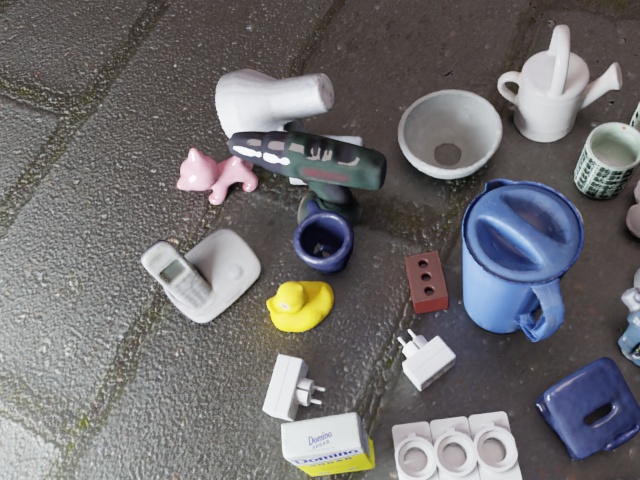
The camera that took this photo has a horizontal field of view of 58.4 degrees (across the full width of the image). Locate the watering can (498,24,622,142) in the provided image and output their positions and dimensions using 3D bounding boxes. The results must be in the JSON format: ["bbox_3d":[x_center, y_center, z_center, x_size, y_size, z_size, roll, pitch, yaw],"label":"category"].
[{"bbox_3d":[0.374,-0.252,0.898,0.172,0.194,0.101,-14,62,4],"label":"watering can"}]

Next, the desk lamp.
[{"bbox_3d":[-0.043,-0.189,0.935,0.203,0.214,0.118,3,65,12],"label":"desk lamp"}]

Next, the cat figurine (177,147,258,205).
[{"bbox_3d":[-0.181,-0.120,0.982,0.128,0.118,0.067,-25,62,-2],"label":"cat figurine"}]

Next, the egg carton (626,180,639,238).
[{"bbox_3d":[0.530,-0.032,0.830,0.150,0.069,0.107,19,69,19],"label":"egg carton"}]

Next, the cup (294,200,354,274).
[{"bbox_3d":[0.008,0.003,0.898,0.091,0.095,0.117,-20,62,1],"label":"cup"}]

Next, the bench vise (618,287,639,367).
[{"bbox_3d":[0.452,0.137,0.676,0.207,0.220,0.121,29,73,22],"label":"bench vise"}]

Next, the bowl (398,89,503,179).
[{"bbox_3d":[0.214,-0.163,0.952,0.167,0.075,0.167,-4,63,9],"label":"bowl"}]

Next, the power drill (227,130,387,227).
[{"bbox_3d":[-0.009,-0.091,0.883,0.229,0.209,0.075,5,65,13],"label":"power drill"}]

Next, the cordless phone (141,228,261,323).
[{"bbox_3d":[-0.179,0.034,0.867,0.148,0.185,0.094,-45,64,-12],"label":"cordless phone"}]

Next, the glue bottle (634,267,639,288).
[{"bbox_3d":[0.476,0.030,0.751,0.078,0.173,0.037,4,65,13],"label":"glue bottle"}]

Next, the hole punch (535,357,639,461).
[{"bbox_3d":[0.349,0.216,0.730,0.108,0.091,0.101,-29,62,-4],"label":"hole punch"}]

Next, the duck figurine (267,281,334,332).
[{"bbox_3d":[-0.033,0.090,0.868,0.104,0.086,0.077,-24,62,-1],"label":"duck figurine"}]
